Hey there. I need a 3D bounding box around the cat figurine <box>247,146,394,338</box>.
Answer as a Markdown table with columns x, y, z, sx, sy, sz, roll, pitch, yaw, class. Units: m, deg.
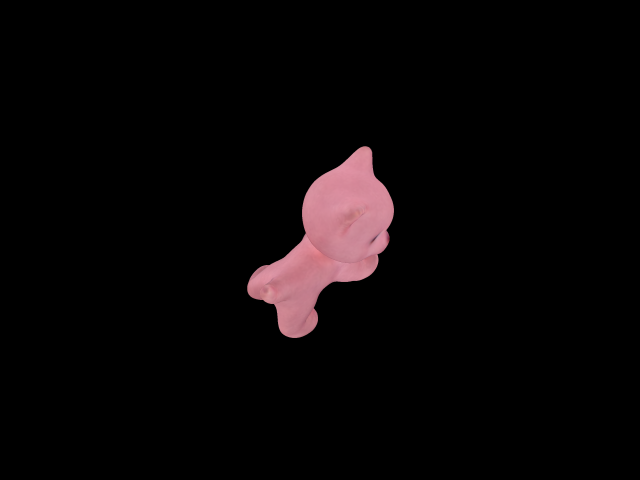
| x | y | z | sx | sy | sz | roll | pitch | yaw | class |
| --- | --- | --- | --- | --- | --- | --- | --- | --- | --- |
| 0.004 | 0.001 | 0.400 | 0.067 | 0.118 | 0.128 | 43 | 78 | 12 | cat figurine |
